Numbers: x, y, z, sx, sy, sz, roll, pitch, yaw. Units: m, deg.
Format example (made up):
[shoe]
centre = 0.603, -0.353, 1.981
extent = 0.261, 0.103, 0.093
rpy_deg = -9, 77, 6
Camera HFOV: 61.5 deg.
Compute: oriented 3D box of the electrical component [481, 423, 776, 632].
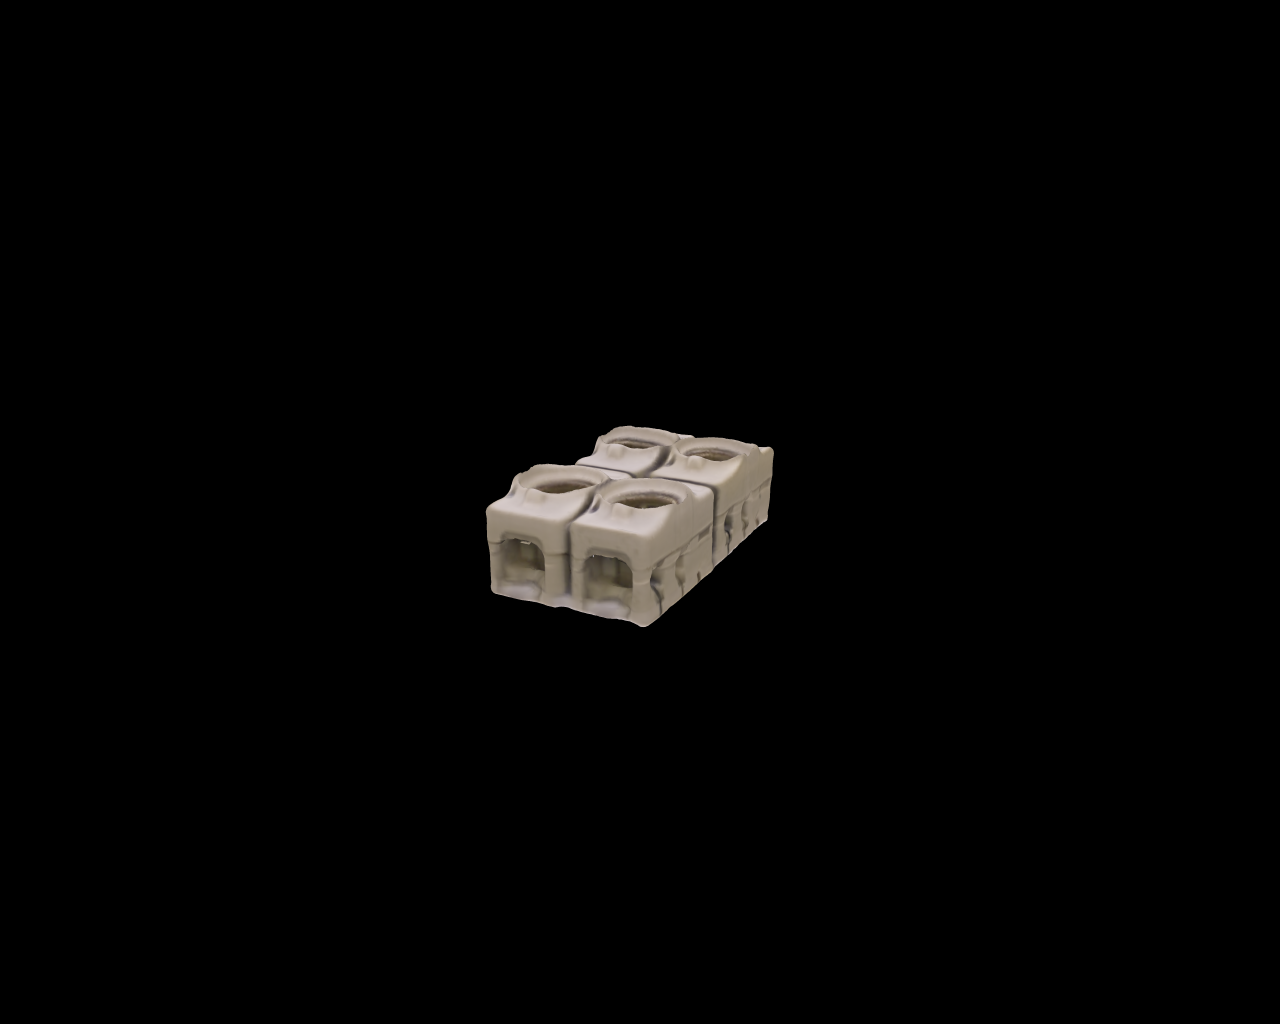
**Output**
[electrical component]
centre = 0.001, -0.003, 0.650
extent = 0.105, 0.060, 0.186
rpy_deg = 10, 23, 26
